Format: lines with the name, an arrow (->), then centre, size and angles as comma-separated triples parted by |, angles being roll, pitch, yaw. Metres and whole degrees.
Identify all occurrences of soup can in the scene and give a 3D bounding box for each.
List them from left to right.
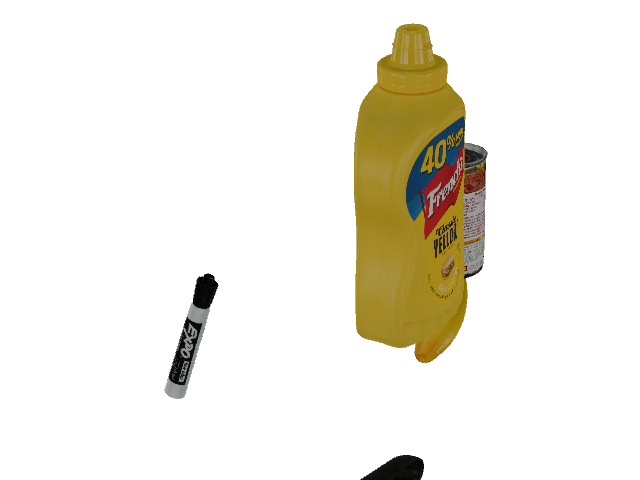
soup can -> 0.105, -0.026, 0.896 | 0.068, 0.102, 0.068 | -2, 22, 1

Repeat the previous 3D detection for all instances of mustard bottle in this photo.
mustard bottle -> 0.056, -0.037, 0.652 | 0.058, 0.192, 0.096 | 15, 32, 30

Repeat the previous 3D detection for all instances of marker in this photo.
marker -> -0.111, 0.083, 0.923 | 0.020, 0.121, 0.020 | 16, 23, -7

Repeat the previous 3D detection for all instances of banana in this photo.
banana -> 0.116, 0.052, 1.076 | 0.070, 0.037, 0.198 | -28, 29, 12

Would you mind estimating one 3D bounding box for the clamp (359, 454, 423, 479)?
clamp -> -0.019, 0.193, 0.645 | 0.210, 0.036, 0.164 | -4, 28, 3
